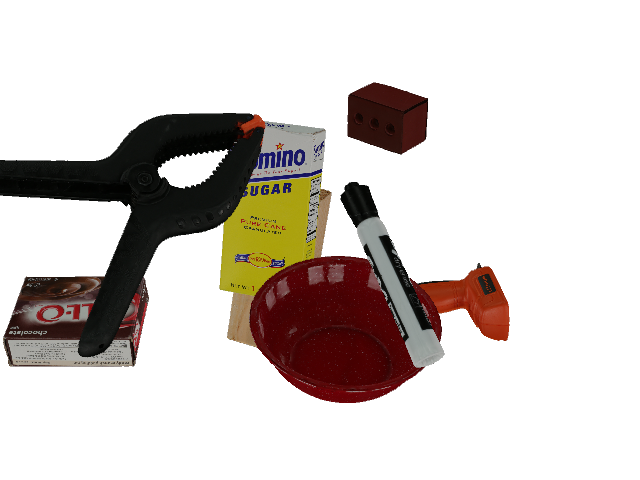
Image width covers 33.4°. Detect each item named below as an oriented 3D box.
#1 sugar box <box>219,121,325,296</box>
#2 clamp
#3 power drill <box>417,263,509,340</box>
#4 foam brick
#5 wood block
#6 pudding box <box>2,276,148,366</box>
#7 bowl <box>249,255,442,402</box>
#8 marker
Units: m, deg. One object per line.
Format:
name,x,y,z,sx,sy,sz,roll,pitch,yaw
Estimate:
sugar box,-0.050,-0.031,1.087,0.093,0.176,0.048,8,16,17
clamp,-0.119,-0.022,0.728,0.209,0.165,0.036,-25,-22,-22
power drill,0.114,0.084,1.208,0.187,0.057,0.184,-3,27,-2
foam brick,0.075,-0.138,1.195,0.078,0.053,0.051,22,37,33
wood block,-0.055,0.032,1.402,0.090,0.206,0.090,15,22,13
pudding box,-0.215,0.071,0.949,0.113,0.039,0.090,-2,33,0
bowl,0.020,0.085,0.908,0.162,0.055,0.162,2,40,-2
marker,0.040,0.017,0.628,0.020,0.121,0.020,-19,-24,-9
